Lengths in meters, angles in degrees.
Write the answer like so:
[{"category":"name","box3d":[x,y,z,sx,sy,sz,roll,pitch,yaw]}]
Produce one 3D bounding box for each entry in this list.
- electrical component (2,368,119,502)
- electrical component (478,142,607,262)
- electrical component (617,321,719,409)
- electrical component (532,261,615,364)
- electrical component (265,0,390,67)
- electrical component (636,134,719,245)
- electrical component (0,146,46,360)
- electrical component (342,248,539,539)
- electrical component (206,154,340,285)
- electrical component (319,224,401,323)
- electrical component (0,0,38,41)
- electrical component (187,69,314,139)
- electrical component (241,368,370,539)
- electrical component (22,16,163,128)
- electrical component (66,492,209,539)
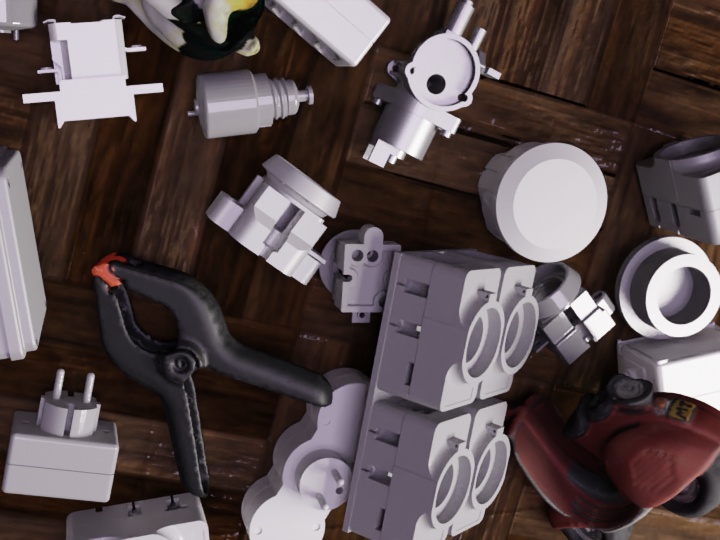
[{"category":"electrical component","box3d":[-0.187,0.100,0.684,0.066,0.047,0.076,10,99,-17]},{"category":"electrical component","box3d":[0.123,-0.048,0.735,0.080,0.051,0.080,-3,102,-15]},{"category":"electrical component","box3d":[0.233,0.081,0.787,0.096,0.062,0.061,-11,104,-13]},{"category":"electrical component","box3d":[0.142,0.028,0.760,0.066,0.048,0.055,-41,116,-4]},{"category":"electrical component","box3d":[-0.017,-0.182,0.670,0.083,0.047,0.075,38,89,-19]},{"category":"electrical component","box3d":[0.236,-0.058,0.743,0.050,0.089,0.055,-21,106,-10]},{"category":"electrical component","box3d":[-0.220,-0.011,0.620,0.056,0.109,0.108,-9,104,-11]},{"category":"electrical component","box3d":[0.058,0.084,0.712,0.105,0.060,0.186,-4,107,-57]},{"category":"electrical component","box3d":[-0.050,-0.036,0.688,0.078,0.058,0.057,36,93,-19]},{"category":"electrical component","box3d":[0.000,0.000,0.709,0.048,0.055,0.066,1,102,-15]},{"category":"electrical component","box3d":[-0.208,-0.174,0.624,0.040,0.040,0.078,0,101,-15]},{"category":"electrical component","box3d":[-0.069,-0.106,0.676,0.078,0.040,0.040,-8,104,-13]},{"category":"electrical component","box3d":[-0.027,0.137,0.722,0.052,0.074,0.138,31,92,-19]},{"category":"electrical component","box3d":[-0.162,-0.119,0.648,0.081,0.042,0.063,-8,100,-14]},{"category":"electrical component","box3d":[-0.146,0.187,0.710,0.089,0.056,0.050,-7,103,-14]}]
